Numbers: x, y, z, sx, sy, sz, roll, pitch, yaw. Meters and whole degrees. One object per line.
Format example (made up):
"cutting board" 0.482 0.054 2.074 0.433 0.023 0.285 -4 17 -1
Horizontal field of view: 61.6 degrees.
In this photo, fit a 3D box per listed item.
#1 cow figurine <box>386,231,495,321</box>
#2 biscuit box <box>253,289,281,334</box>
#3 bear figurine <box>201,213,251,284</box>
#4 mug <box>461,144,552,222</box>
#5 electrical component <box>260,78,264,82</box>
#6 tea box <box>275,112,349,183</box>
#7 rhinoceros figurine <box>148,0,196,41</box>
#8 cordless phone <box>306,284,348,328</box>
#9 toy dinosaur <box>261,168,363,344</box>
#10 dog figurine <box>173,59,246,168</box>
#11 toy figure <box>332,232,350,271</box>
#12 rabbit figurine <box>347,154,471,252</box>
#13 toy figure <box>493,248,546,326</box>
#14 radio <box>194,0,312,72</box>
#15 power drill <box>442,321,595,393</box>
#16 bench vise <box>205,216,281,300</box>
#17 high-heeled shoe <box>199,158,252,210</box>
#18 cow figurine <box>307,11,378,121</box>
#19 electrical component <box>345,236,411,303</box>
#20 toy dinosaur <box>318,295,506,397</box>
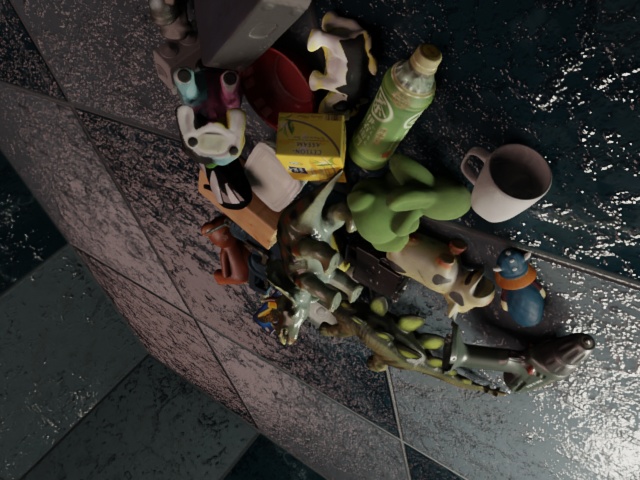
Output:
"cow figurine" 0.203 0.056 0.918 0.195 0.085 0.127 27 141 22
"biscuit box" -0.073 0.132 1.218 0.063 0.059 0.202 46 127 7
"bear figurine" -0.237 0.017 1.372 0.132 0.120 0.195 5 132 52
"mug" 0.235 -0.073 0.719 0.110 0.081 0.107 32 159 10
"electrical component" -0.114 -0.278 0.937 0.094 0.021 0.063 40 150 7
"tea box" -0.006 -0.139 0.834 0.098 0.068 0.169 3 176 8
"rhinoceros figurine" -0.243 -0.409 0.844 0.073 0.112 0.190 8 129 4
"cordless phone" 0.014 0.108 1.231 0.147 0.089 0.184 40 137 7
"toy dinosaur" -0.024 0.013 0.970 0.192 0.131 0.404 24 132 27
"dog figurine" -0.186 -0.223 0.928 0.219 0.108 0.191 -132 39 -77
"toy figure" 0.000 -0.004 1.095 0.180 0.089 0.082 62 160 -14
"rabbit figurine" 0.138 -0.068 0.813 0.170 0.121 0.159 -8 155 25
"toy figure" 0.305 0.068 0.831 0.058 0.064 0.154 33 156 58
"radio" -0.099 -0.332 0.736 0.230 0.073 0.131 -17 79 58
"power drill" 0.319 0.192 0.911 0.207 0.086 0.231 4 150 3
"bench vise" -0.143 0.043 1.273 0.224 0.129 0.240 20 130 12
"high-heeled shoe" -0.190 -0.182 1.038 0.145 0.086 0.248 15 115 41
"cow figurine" 0.039 -0.230 0.771 0.098 0.068 0.167 23 147 20
"electrical component" 0.113 0.046 1.043 0.134 0.058 0.114 30 146 21
"toy dinosaur" 0.160 0.217 1.131 0.471 0.105 0.198 28 156 -7
